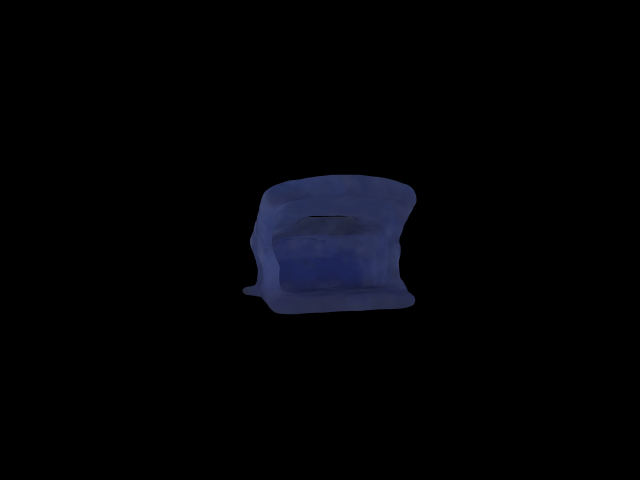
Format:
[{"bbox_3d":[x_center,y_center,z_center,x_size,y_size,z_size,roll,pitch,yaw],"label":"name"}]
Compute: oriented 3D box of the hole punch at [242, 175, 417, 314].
[{"bbox_3d":[0.004,0.001,0.400,0.109,0.091,0.101,-1,5,-15],"label":"hole punch"}]
